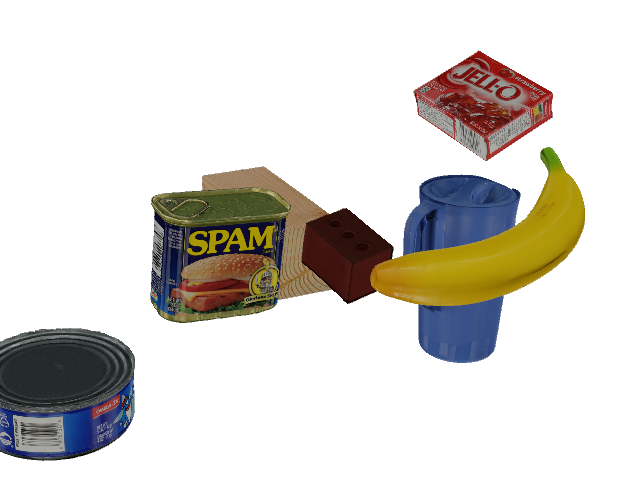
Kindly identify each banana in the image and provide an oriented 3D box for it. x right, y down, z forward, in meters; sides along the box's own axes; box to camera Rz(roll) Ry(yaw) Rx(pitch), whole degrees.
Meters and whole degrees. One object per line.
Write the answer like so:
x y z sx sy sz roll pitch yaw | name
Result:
0.118 0.002 0.695 0.070 0.037 0.197 35 47 27 | banana

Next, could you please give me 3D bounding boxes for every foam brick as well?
0.026 0.014 1.038 0.052 0.051 0.078 -22 44 -31 | foam brick

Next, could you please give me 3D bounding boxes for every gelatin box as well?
0.132 -0.112 0.867 0.073 0.030 0.089 -33 48 -18 | gelatin box

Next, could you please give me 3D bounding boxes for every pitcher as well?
0.186 0.041 1.449 0.149 0.243 0.145 4 21 5 | pitcher

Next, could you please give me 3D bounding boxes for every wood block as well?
-0.065 -0.013 1.304 0.090 0.090 0.206 -10 26 -26 | wood block

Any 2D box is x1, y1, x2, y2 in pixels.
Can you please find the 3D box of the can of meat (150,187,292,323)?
-0.077 0.011 0.804 0.101 0.084 0.057 -5 25 -27 | can of meat

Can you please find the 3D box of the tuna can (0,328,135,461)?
-0.143 0.082 0.577 0.086 0.034 0.086 2 23 -1 | tuna can
